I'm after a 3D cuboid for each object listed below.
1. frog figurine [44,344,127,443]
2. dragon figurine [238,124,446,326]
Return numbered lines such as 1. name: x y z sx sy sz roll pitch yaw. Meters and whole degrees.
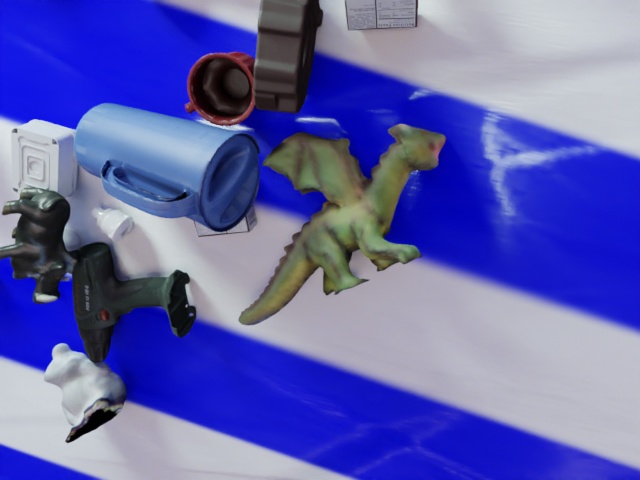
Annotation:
1. frog figurine: -0.441 0.268 0.962 0.162 0.123 0.135 51 128 25
2. dragon figurine: 0.002 -0.038 0.757 0.408 0.123 0.243 -24 90 16
